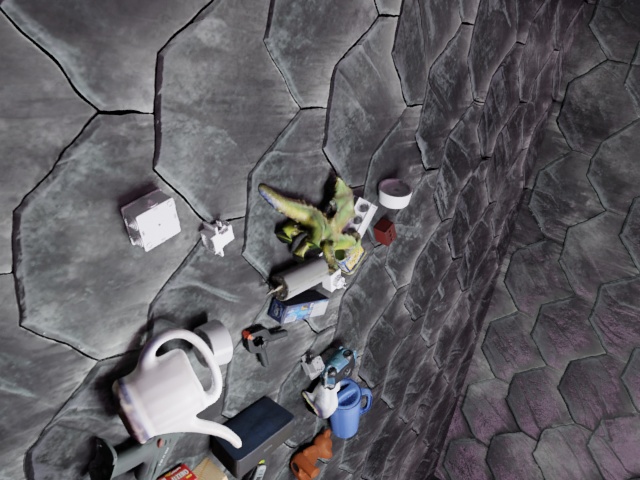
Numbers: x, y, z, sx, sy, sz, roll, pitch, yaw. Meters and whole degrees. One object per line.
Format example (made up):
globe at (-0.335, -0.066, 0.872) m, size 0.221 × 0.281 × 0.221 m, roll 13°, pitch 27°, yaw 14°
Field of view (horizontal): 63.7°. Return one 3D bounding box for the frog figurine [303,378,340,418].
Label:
frog figurine at (0.028, 0.531, 1.787) m, size 0.161 × 0.123 × 0.135 m, roll -33°, pitch 117°, yaw -22°

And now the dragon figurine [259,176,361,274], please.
dragon figurine at (0.004, -0.070, 1.387) m, size 0.247 × 0.122 × 0.402 m, roll -57°, pitch 134°, yaw -29°

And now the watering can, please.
watering can at (-0.312, 0.364, 1.130) m, size 0.226 × 0.104 × 0.344 m, roll -25°, pitch 106°, yaw -22°
